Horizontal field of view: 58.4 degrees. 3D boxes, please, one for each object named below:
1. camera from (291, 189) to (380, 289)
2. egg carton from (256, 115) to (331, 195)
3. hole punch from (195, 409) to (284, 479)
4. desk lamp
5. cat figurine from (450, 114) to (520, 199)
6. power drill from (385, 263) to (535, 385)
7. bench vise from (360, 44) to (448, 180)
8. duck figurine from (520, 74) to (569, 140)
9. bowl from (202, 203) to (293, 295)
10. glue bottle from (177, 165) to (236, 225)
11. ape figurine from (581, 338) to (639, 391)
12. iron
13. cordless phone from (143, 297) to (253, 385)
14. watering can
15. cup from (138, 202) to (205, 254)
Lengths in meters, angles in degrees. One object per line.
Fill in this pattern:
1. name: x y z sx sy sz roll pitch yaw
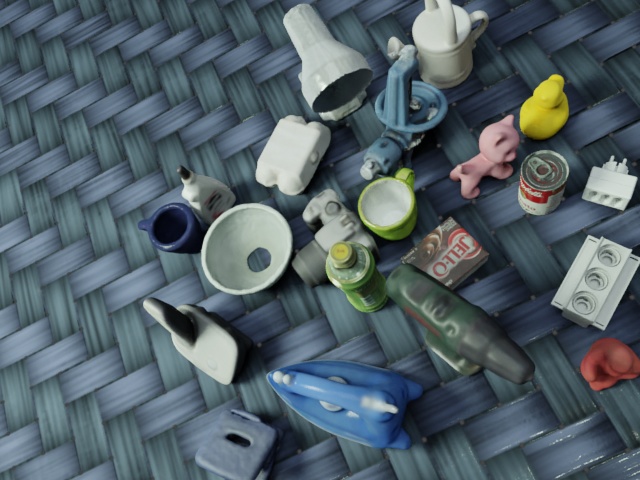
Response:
1. camera: 0.009 0.003 0.965 0.137 0.101 0.143 -38 65 -1
2. egg carton: -0.048 -0.157 1.058 0.107 0.069 0.150 20 77 21
3. hole punch: -0.125 0.319 0.889 0.108 0.091 0.101 15 75 20
4. desk lamp: 0.011 -0.300 1.016 0.118 0.214 0.203 -30 65 3
5. cat figurine: 0.274 -0.141 0.936 0.128 0.118 0.067 -34 65 1
6. power drill: 0.196 0.129 0.806 0.229 0.209 0.076 38 84 24
7. bench vise: 0.139 -0.198 0.938 0.121 0.220 0.207 11 74 19
8. duck figurine: 0.377 -0.227 0.957 0.077 0.086 0.105 26 79 23
9. bowl: -0.118 0.024 1.007 0.167 0.075 0.167 -5 69 14
10. glue bottle: -0.211 -0.088 1.020 0.037 0.173 0.078 30 80 23
11. ape figurine: 0.408 0.170 0.796 0.077 0.092 0.076 9 73 19
12. iron: 0.015 0.229 0.856 0.257 0.142 0.119 10 73 19
13. cordless phone: -0.201 0.156 0.919 0.147 0.185 0.094 27 79 23
14. watering can: 0.205 -0.354 0.992 0.173 0.194 0.100 -42 65 -2
15. cup: -0.264 -0.011 1.049 0.117 0.095 0.092 3 71 17
